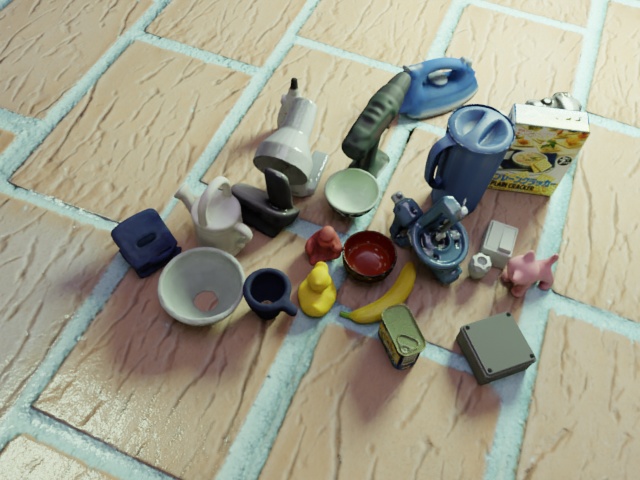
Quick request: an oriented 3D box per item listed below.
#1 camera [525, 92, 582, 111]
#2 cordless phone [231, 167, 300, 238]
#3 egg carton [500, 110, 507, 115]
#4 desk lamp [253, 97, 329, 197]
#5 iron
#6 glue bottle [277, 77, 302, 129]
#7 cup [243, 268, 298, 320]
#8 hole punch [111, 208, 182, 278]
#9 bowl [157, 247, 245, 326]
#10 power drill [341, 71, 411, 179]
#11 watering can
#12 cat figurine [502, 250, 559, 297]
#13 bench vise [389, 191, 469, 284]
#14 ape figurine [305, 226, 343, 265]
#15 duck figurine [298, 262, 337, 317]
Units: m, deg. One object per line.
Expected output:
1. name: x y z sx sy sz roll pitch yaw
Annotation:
1. camera: 0.579 -0.285 1.395 0.143 0.101 0.136 -6 58 -7
2. cordless phone: -0.117 -0.104 1.188 0.147 0.185 0.094 24 59 12
3. egg carton: 0.410 -0.252 1.382 0.150 0.069 0.107 -31 64 -21
4. desk lamp: -0.055 -0.186 1.227 0.118 0.213 0.203 17 58 8
5. iron: 0.300 -0.404 1.431 0.258 0.141 0.118 -17 60 -14
6. glue bottle: -0.062 -0.310 1.331 0.078 0.173 0.037 9 57 3
7. cup: -0.089 0.120 1.098 0.117 0.095 0.092 34 62 18
8. hole punch: -0.350 0.004 1.160 0.109 0.091 0.101 -35 65 -23
9. bowl: -0.226 0.101 1.115 0.167 0.075 0.167 2 57 -2
10. power drill: 0.122 -0.237 1.273 0.075 0.208 0.230 29 60 15
11. watering can: -0.213 -0.052 1.143 0.172 0.194 0.101 10 57 3
12. cat figurine: 0.423 0.059 1.153 0.128 0.118 0.067 -17 59 -13
13. bench vise: 0.211 -0.029 1.137 0.207 0.220 0.122 33 61 17
14. ape figurine: 0.011 0.004 1.181 0.077 0.092 0.076 21 58 10
15. duck figurine: -0.004 0.093 1.126 0.077 0.086 0.104 10 57 4
